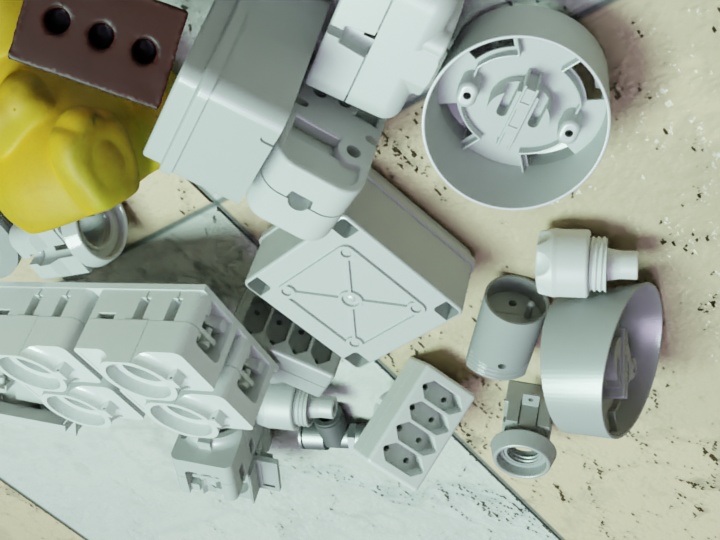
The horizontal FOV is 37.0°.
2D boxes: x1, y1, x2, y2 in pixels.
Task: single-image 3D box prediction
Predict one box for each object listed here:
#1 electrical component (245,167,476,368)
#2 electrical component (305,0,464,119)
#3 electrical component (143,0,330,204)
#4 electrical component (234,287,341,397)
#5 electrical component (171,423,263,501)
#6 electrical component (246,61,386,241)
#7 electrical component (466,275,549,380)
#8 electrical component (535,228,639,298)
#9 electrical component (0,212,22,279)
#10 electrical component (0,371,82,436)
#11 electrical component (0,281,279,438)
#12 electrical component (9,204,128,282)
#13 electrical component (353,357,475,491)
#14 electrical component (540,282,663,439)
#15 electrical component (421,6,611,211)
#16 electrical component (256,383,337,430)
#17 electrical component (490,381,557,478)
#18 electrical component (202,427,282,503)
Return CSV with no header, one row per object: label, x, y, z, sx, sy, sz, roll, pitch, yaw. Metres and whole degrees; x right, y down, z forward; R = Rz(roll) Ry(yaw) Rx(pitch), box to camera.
electrical component,0.000,0.000,0.710,0.109,0.056,0.109,38,134,-22
electrical component,0.017,-0.130,0.568,0.059,0.053,0.095,24,138,-6
electrical component,-0.066,-0.103,0.581,0.057,0.113,0.078,25,138,-12
electrical component,-0.061,0.060,0.803,0.083,0.047,0.075,24,145,-6
electrical component,-0.111,0.128,0.859,0.050,0.089,0.055,8,137,10
electrical component,-0.026,-0.067,0.619,0.054,0.095,0.059,28,137,-11
electrical component,0.099,0.046,0.735,0.043,0.043,0.081,14,138,5
electrical component,0.141,-0.004,0.668,0.062,0.043,0.043,2,136,15
electrical component,-0.274,-0.035,0.770,0.080,0.051,0.080,10,137,9
electrical component,-0.284,0.090,0.895,0.121,0.078,0.063,9,115,10
electrical component,-0.168,0.063,0.758,0.186,0.060,0.105,0,145,29
electrical component,-0.200,-0.028,0.748,0.057,0.058,0.078,-8,133,30
electrical component,0.033,0.111,0.812,0.047,0.083,0.076,35,173,-18
electrical component,0.157,0.059,0.692,0.064,0.099,0.099,-4,134,31
electrical component,0.086,-0.089,0.580,0.099,0.064,0.099,10,137,9
electrical component,-0.050,0.105,0.849,0.062,0.043,0.043,5,136,13
electrical component,0.123,0.120,0.796,0.048,0.055,0.066,9,137,10
electrical component,-0.103,0.154,0.904,0.081,0.063,0.042,10,138,9
